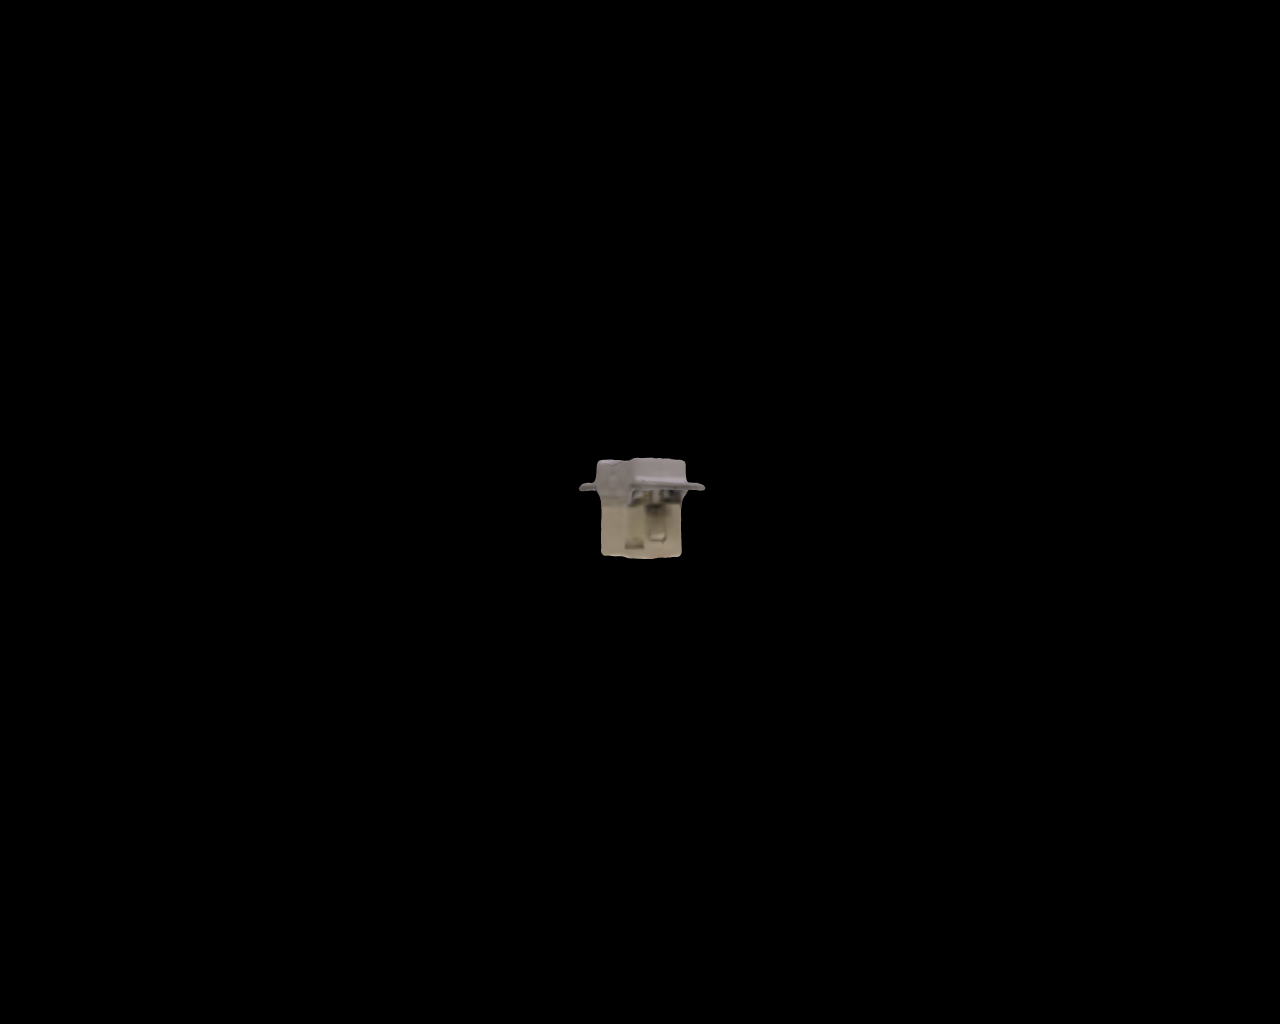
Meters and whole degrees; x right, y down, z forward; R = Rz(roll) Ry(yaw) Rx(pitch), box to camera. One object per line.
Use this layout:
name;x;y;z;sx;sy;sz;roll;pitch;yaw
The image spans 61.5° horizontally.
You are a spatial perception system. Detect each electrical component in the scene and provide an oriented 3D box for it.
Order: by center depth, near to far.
electrical component;0.001;-0.003;0.650;0.042;0.063;0.081;0;0;-32
